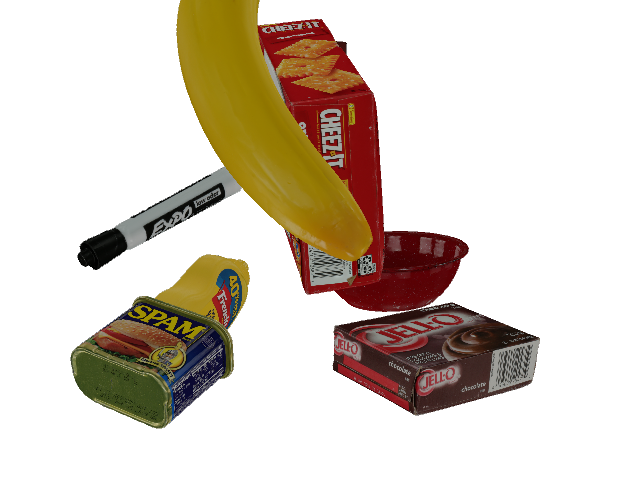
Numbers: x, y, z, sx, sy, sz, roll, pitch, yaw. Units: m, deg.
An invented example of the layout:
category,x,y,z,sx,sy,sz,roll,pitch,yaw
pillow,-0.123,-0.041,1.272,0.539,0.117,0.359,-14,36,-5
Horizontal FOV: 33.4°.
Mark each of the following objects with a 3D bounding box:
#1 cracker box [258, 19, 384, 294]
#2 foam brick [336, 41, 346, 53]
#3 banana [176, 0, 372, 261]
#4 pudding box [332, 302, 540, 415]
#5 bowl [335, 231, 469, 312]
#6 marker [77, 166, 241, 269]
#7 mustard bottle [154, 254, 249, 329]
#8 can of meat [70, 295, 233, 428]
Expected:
category,x,y,z,sx,sy,sz,roll,pitch,yaw
cracker box,-0.003,-0.079,0.898,0.072,0.164,0.214,-8,27,-6
foam brick,-0.015,-0.189,1.145,0.078,0.051,0.053,0,11,-13
banana,-0.028,-0.075,0.483,0.069,0.198,0.037,-8,-30,-6
pudding box,0.078,0.078,0.730,0.113,0.039,0.090,-6,18,-36
bowl,0.071,0.034,1.090,0.162,0.055,0.162,-3,13,0
marker,-0.099,-0.015,0.663,0.120,0.020,0.020,-32,19,-35
mustard bottle,-0.125,0.069,1.135,0.058,0.096,0.191,10,29,19
can of meat,-0.135,0.096,0.850,0.102,0.057,0.083,17,33,26
